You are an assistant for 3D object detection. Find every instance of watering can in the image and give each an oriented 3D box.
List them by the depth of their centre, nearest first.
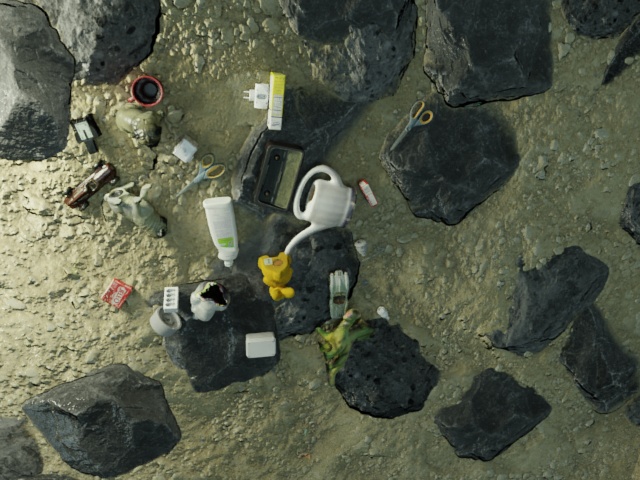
[{"bbox_3d":[0.006,-0.092,1.830,0.224,0.105,0.343,12,106,-15],"label":"watering can"}]

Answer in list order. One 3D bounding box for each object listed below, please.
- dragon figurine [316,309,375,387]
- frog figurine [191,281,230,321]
[{"bbox_3d":[0.115,0.415,2.033,0.244,0.125,0.400,-21,133,-12],"label":"dragon figurine"},{"bbox_3d":[-0.404,0.227,1.880,0.137,0.125,0.156,5,145,-21],"label":"frog figurine"}]
